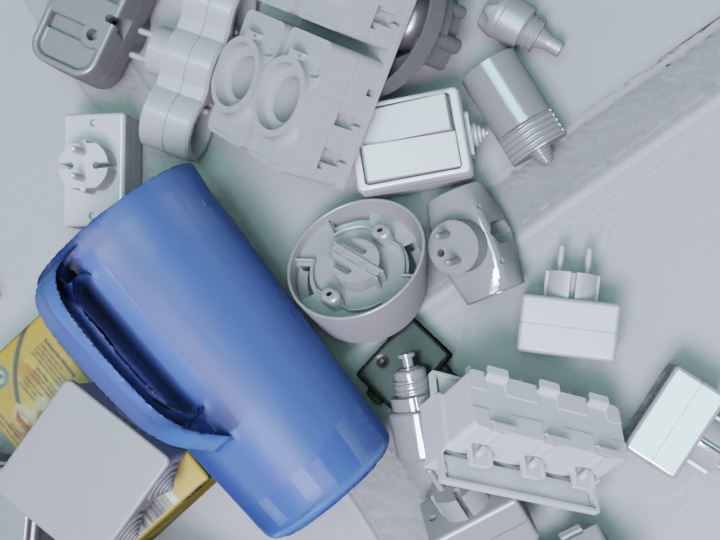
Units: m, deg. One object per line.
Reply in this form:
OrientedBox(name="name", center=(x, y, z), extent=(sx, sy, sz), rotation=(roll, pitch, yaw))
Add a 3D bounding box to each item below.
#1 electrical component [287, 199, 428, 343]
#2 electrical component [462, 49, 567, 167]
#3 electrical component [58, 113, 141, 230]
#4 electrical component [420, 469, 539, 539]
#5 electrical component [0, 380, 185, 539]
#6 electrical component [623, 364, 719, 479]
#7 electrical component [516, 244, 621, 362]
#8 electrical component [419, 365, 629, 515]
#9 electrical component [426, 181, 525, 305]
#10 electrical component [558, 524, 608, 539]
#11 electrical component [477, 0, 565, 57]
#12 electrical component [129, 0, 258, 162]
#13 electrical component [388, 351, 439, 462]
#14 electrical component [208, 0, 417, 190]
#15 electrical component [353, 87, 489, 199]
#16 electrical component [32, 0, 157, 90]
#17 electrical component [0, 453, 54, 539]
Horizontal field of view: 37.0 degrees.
OrientedBox(name="electrical component", center=(0.000, 0.000, 0.744), extent=(0.099, 0.064, 0.099), rotation=(-5, 62, 10))
OrientedBox(name="electrical component", center=(0.111, -0.109, 0.753), extent=(0.043, 0.043, 0.081), rotation=(-31, 83, 6))
OrientedBox(name="electrical component", center=(-0.194, -0.073, 0.782), extent=(0.047, 0.076, 0.083), rotation=(0, 87, 9))
OrientedBox(name="electrical component", center=(0.072, 0.157, 0.728), extent=(0.066, 0.047, 0.076), rotation=(-29, 114, 6))
OrientedBox(name="electrical component", center=(-0.177, 0.131, 0.713), extent=(0.100, 0.048, 0.099), rotation=(36, 93, 8))
OrientedBox(name="electrical component", center=(0.226, 0.111, 0.722), extent=(0.077, 0.047, 0.065), rotation=(33, 92, 9))
OrientedBox(name="electrical component", center=(0.144, 0.021, 0.739), extent=(0.066, 0.047, 0.076), rotation=(6, 87, 9))
OrientedBox(name="electrical component", center=(0.108, 0.107, 0.699), extent=(0.121, 0.063, 0.078), rotation=(16, 49, -24))
OrientedBox(name="electrical component", center=(0.072, -0.017, 0.738), extent=(0.043, 0.079, 0.077), rotation=(-25, 83, 29))
OrientedBox(name="electrical component", center=(0.122, 0.225, 0.720), extent=(0.121, 0.078, 0.063), rotation=(-29, 54, 6))
OrientedBox(name="electrical component", center=(0.116, -0.171, 0.761), extent=(0.061, 0.035, 0.035), rotation=(32, 92, 6))
OrientedBox(name="electrical component", center=(-0.133, -0.156, 0.789), extent=(0.074, 0.052, 0.138), rotation=(21, 90, 9))
OrientedBox(name="electrical component", center=(0.039, 0.095, 0.733), extent=(0.040, 0.040, 0.078), rotation=(-11, 92, 8))
OrientedBox(name="electrical component", center=(-0.030, -0.163, 0.727), extent=(0.105, 0.060, 0.186), rotation=(33, 106, 45))
OrientedBox(name="electrical component", center=(0.042, -0.089, 0.754), extent=(0.096, 0.061, 0.061), rotation=(-10, 86, 8))
OrientedBox(name="electrical component", center=(-0.193, -0.186, 0.796), extent=(0.054, 0.059, 0.095), rotation=(25, 91, 9))
OrientedBox(name="electrical component", center=(-0.281, 0.190, 0.791), extent=(0.109, 0.056, 0.108), rotation=(5, 88, 9))
